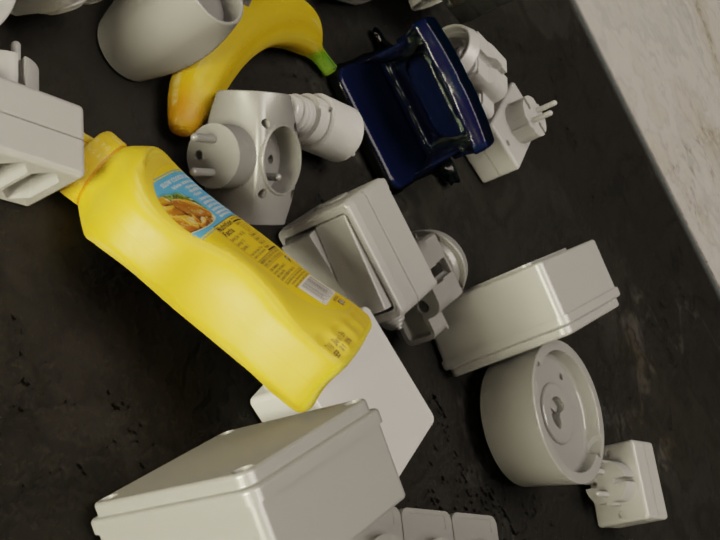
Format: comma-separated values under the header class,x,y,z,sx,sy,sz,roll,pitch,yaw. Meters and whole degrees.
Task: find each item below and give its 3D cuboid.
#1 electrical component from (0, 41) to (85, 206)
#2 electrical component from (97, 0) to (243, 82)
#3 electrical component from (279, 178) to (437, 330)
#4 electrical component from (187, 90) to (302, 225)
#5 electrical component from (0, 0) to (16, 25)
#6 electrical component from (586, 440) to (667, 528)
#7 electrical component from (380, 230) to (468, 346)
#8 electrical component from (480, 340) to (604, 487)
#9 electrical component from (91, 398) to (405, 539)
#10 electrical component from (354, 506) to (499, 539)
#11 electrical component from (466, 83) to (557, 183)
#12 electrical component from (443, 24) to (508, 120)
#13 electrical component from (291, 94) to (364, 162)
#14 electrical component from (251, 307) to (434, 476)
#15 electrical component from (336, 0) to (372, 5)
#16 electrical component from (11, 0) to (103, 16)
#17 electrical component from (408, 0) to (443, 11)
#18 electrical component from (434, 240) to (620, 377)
class,x,y,z,sx,sy,sz,roll,pitch,yaw
electrical component,-0.174,-0.080,0.517,0.066,0.047,0.076,17,60,-49
electrical component,-0.111,-0.159,0.617,0.043,0.077,0.079,13,62,-50
electrical component,0.000,0.000,0.694,0.061,0.062,0.096,-38,103,-54
electrical component,-0.073,-0.065,0.621,0.079,0.044,0.077,-6,101,-61
electrical component,-0.216,-0.140,0.481,0.108,0.060,0.108,29,51,-42
electrical component,0.213,0.178,0.897,0.077,0.047,0.065,16,60,-49
electrical component,0.040,0.005,0.750,0.057,0.058,0.078,-35,101,-52
electrical component,0.132,0.111,0.811,0.108,0.060,0.108,28,53,-45
electrical component,-0.052,0.113,0.523,0.109,0.109,0.056,-23,94,-55
electrical component,0.027,0.189,0.629,0.150,0.062,0.089,19,57,-47
electrical component,0.136,-0.127,0.932,0.047,0.076,0.083,54,37,-20
electrical component,0.086,-0.169,0.906,0.057,0.058,0.078,35,46,-42
electrical component,-0.032,-0.099,0.724,0.078,0.040,0.040,16,60,-49
electrical component,-0.010,0.084,0.647,0.099,0.048,0.099,59,36,-13
electrical component,-0.007,-0.256,0.818,0.062,0.061,0.096,-22,96,-69
electrical component,-0.162,-0.172,0.556,0.080,0.080,0.051,59,41,-13
electrical component,0.049,-0.269,0.921,0.043,0.043,0.081,-22,90,-55
electrical component,0.122,0.027,0.802,0.109,0.109,0.056,-18,84,-55
